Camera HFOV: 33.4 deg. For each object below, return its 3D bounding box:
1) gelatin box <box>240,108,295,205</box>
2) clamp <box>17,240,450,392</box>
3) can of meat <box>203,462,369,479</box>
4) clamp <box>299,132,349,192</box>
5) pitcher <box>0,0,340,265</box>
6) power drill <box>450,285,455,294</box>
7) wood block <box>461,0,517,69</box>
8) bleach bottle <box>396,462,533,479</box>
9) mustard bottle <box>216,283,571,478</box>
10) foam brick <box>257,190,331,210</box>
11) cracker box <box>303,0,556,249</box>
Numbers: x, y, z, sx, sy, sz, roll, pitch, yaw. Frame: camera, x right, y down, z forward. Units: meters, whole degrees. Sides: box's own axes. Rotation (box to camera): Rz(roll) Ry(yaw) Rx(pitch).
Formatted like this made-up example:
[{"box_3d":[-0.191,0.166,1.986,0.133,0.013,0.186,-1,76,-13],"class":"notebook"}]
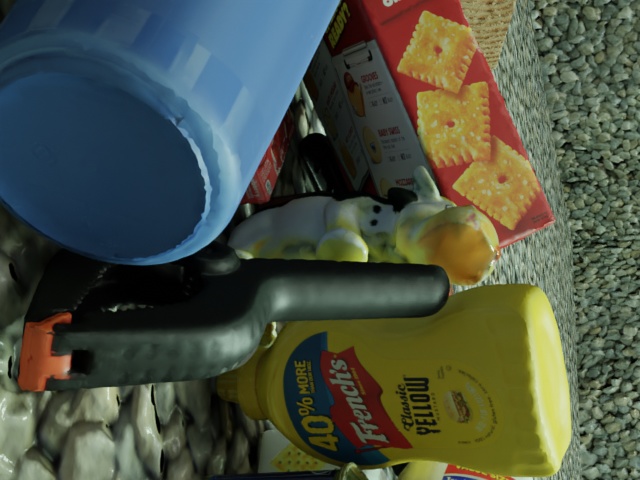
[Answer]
[{"box_3d":[-0.045,-0.075,0.652,0.089,0.030,0.073,-74,151,-52],"class":"gelatin box"},{"box_3d":[-0.043,0.021,0.465,0.209,0.165,0.036,-35,141,-61],"class":"clamp"},{"box_3d":[-0.020,0.170,0.552,0.057,0.084,0.102,57,31,-55],"class":"can of meat"},{"box_3d":[0.024,-0.020,0.843,0.171,0.039,0.120,0,87,-72],"class":"clamp"},{"box_3d":[-0.060,-0.098,0.477,0.149,0.145,0.242,56,34,-32],"class":"pitcher"},{"box_3d":[0.108,0.019,1.042,0.187,0.057,0.184,-86,165,-48],"class":"power drill"},{"box_3d":[0.095,-0.213,0.894,0.206,0.090,0.091,-103,-154,-70],"class":"wood block"},{"box_3d":[0.068,0.160,0.564,0.068,0.102,0.250,-59,-173,25],"class":"bleach bottle"},{"box_3d":[0.030,0.075,0.565,0.058,0.192,0.096,-45,125,-56],"class":"mustard bottle"},{"box_3d":[-0.005,0.001,0.718,0.078,0.051,0.053,23,62,-70],"class":"foam brick"},{"box_3d":[0.056,-0.088,0.712,0.214,0.072,0.164,67,-15,0],"class":"cracker box"}]
